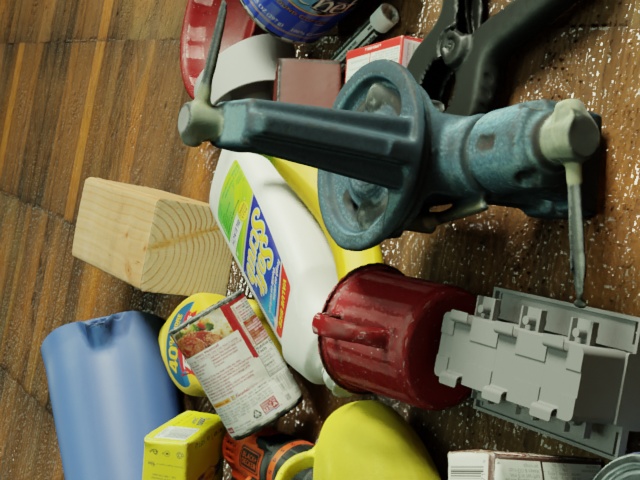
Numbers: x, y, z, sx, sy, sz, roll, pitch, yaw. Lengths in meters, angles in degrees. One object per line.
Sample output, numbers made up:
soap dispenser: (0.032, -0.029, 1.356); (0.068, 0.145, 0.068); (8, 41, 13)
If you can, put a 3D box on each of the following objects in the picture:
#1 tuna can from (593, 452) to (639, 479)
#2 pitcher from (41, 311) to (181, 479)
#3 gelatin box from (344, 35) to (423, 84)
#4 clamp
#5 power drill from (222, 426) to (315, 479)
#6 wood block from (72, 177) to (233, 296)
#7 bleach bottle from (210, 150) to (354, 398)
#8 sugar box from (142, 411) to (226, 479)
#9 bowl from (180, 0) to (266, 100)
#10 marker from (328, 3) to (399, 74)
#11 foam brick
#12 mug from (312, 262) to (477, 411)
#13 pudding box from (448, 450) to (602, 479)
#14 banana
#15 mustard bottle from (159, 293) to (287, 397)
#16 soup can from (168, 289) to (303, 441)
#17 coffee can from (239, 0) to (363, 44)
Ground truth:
tuna can: (0.176, 0.153, 0.550); (0.086, 0.033, 0.086); (-22, 63, 54)
pitcher: (-0.191, 0.205, 1.050); (0.145, 0.149, 0.243); (-34, 56, 31)
gelatin box: (0.049, -0.107, 0.823); (0.073, 0.030, 0.089); (-3, 82, 57)
clamp: (0.109, -0.131, 0.728); (0.165, 0.036, 0.210); (45, 122, 52)
power drill: (-0.035, 0.248, 0.841); (0.185, 0.057, 0.187); (10, 88, 62)
wood block: (-0.174, -0.005, 1.095); (0.206, 0.090, 0.090); (16, 95, 58)
bleach bottle: (-0.020, 0.020, 0.868); (0.251, 0.068, 0.103); (61, 141, 42)
sugar box: (-0.116, 0.242, 0.899); (0.048, 0.093, 0.176); (3, 96, 16)
bowl: (-0.076, -0.205, 1.024); (0.162, 0.055, 0.162); (-22, 63, 54)
marker: (0.024, -0.154, 0.887); (0.121, 0.020, 0.020); (-38, 51, 47)
foam brick: (-0.012, -0.109, 0.872); (0.078, 0.053, 0.051); (107, 165, -75)
mug: (0.049, 0.063, 0.702); (0.082, 0.117, 0.093); (10, 86, 53)
pudding box: (0.115, 0.175, 0.589); (0.039, 0.089, 0.113); (-14, 70, 54)
banana: (0.009, -0.007, 0.826); (0.198, 0.069, 0.037); (59, 152, 30)
mustard bottle: (-0.100, 0.098, 0.980); (0.192, 0.058, 0.096); (3, 86, 58)
soup can: (-0.066, 0.099, 0.852); (0.069, 0.068, 0.102); (-30, 91, 51)
coffee can: (0.007, -0.235, 0.855); (0.141, 0.102, 0.103); (-32, 56, 51)
